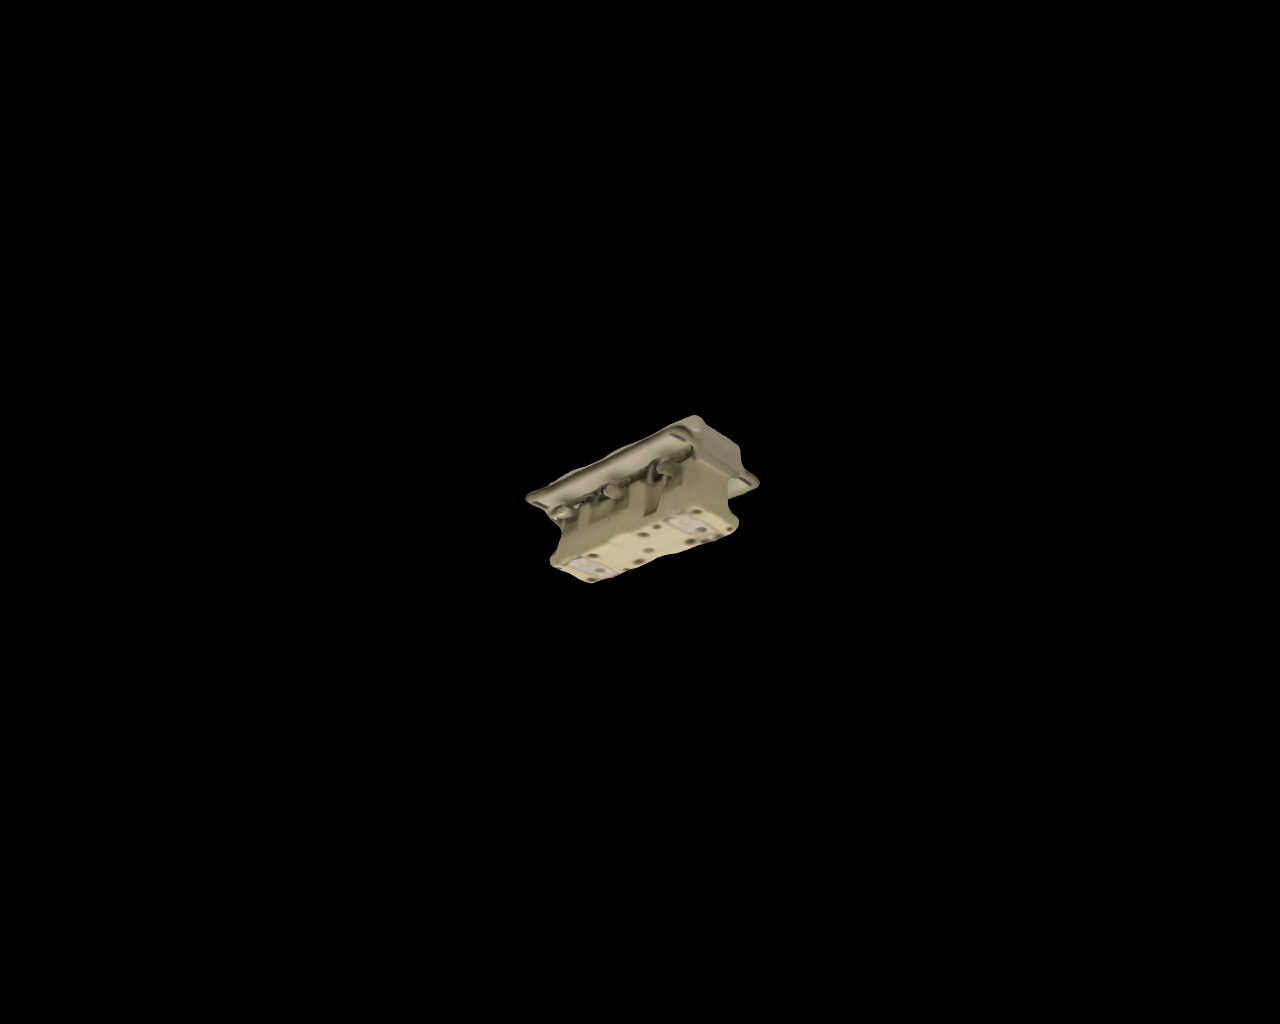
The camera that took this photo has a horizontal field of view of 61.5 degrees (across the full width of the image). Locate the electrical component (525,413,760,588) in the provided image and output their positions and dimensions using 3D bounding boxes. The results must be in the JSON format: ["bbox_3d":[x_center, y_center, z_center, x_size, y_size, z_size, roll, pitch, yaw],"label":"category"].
[{"bbox_3d":[0.001,-0.003,0.650,0.121,0.063,0.078,-22,-36,34],"label":"electrical component"}]
